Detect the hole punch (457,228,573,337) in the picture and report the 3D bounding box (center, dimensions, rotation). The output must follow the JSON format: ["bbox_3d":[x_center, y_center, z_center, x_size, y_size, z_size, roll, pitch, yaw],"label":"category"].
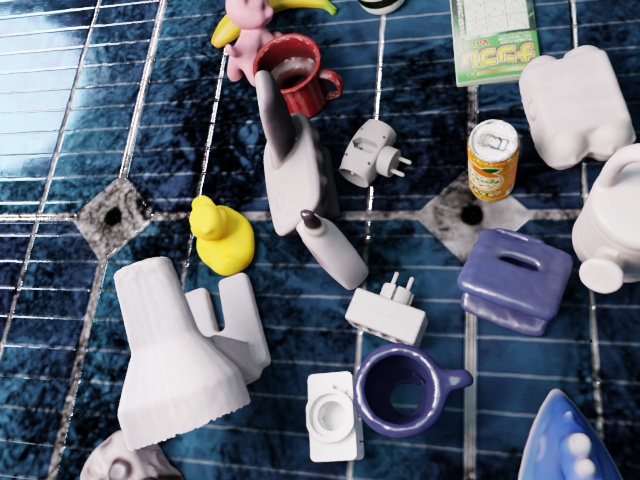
[{"bbox_3d":[0.208,0.037,0.616,0.108,0.091,0.101,19,76,20],"label":"hole punch"}]

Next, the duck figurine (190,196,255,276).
[{"bbox_3d":[-0.131,-0.010,0.724,0.077,0.086,0.104,-28,65,3],"label":"duck figurine"}]

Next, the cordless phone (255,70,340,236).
[{"bbox_3d":[-0.043,-0.099,0.681,0.094,0.185,0.147,-17,66,8],"label":"cordless phone"}]

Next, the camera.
[{"bbox_3d":[-0.220,0.302,0.620,0.137,0.101,0.143,-42,65,-4],"label":"camera"}]

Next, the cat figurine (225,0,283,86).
[{"bbox_3d":[-0.104,-0.304,0.812,0.067,0.118,0.128,13,73,19],"label":"cat figurine"}]

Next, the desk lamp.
[{"bbox_3d":[-0.137,0.114,0.608,0.118,0.214,0.203,-21,66,6],"label":"desk lamp"}]

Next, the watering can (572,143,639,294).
[{"bbox_3d":[0.312,-0.025,0.556,0.100,0.194,0.173,9,72,18],"label":"watering can"}]

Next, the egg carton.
[{"bbox_3d":[0.299,-0.157,0.679,0.107,0.069,0.150,-12,67,10],"label":"egg carton"}]

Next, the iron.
[{"bbox_3d":[0.231,0.255,0.499,0.118,0.142,0.258,-6,68,13],"label":"iron"}]

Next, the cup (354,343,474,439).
[{"bbox_3d":[0.100,0.157,0.596,0.117,0.095,0.091,-14,67,9],"label":"cup"}]

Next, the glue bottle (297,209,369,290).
[{"bbox_3d":[0.006,0.002,0.636,0.078,0.173,0.037,40,83,24],"label":"glue bottle"}]
